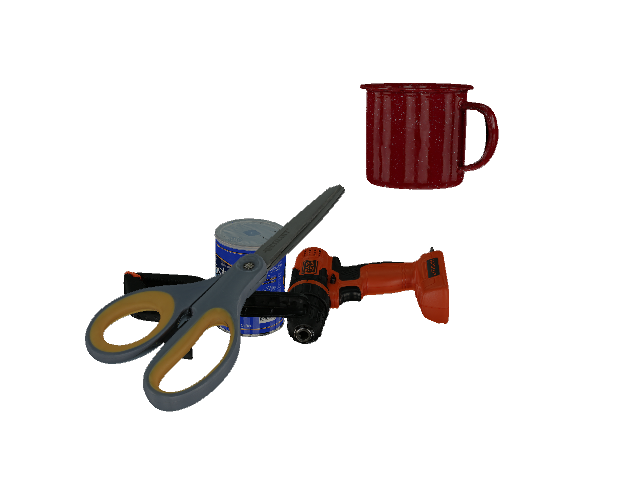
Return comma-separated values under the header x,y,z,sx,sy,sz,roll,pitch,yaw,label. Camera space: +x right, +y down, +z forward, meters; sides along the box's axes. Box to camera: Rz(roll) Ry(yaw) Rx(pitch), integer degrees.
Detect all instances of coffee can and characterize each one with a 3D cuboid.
x,y,z,sx,sy,sz,roll,pitch,yaw,label
-0.100,0.052,1.523,0.103,0.140,0.103,2,23,-1,coffee can

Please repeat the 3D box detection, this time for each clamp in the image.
x,y,z,sx,sy,sz,roll,pitch,yaw,label
-0.138,0.067,1.072,0.210,0.036,0.164,11,20,37,clamp

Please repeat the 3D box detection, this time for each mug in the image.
x,y,z,sx,sy,sz,roll,pitch,yaw,label
0.089,-0.086,0.874,0.117,0.081,0.093,6,12,26,mug

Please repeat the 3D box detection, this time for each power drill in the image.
x,y,z,sx,sy,sz,roll,pitch,yaw,label
0.054,0.062,1.241,0.187,0.057,0.184,0,28,3,power drill

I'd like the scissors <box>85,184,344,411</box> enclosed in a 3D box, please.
x,y,z,sx,sy,sz,roll,pitch,yaw,label
-0.062,0.020,0.624,0.096,0.016,0.201,11,42,17,scissors
